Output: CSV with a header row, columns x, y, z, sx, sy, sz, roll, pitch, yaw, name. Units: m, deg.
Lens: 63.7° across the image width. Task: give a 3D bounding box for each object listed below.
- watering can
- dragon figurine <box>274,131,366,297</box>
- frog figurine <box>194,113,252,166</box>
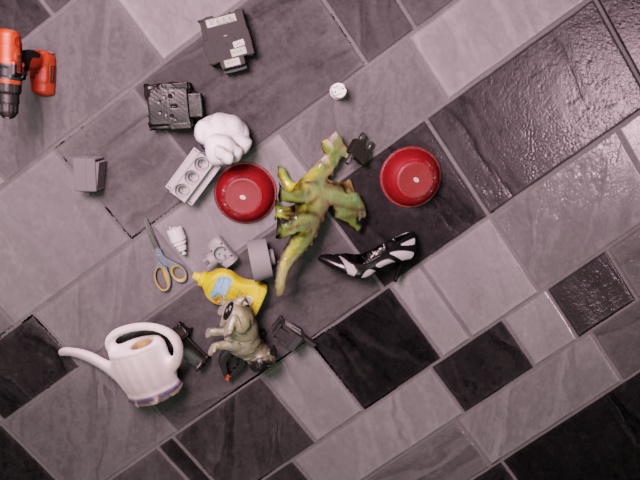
x,y,z,sx,sy,sz,roll,pitch,yaw,name
-0.503,0.332,1.354,0.346,0.105,0.222,-15,103,14,watering can
0.004,-0.065,1.283,0.243,0.123,0.408,0,96,-13,dragon figurine
-0.231,-0.238,1.209,0.137,0.161,0.122,27,100,-9,frog figurine
